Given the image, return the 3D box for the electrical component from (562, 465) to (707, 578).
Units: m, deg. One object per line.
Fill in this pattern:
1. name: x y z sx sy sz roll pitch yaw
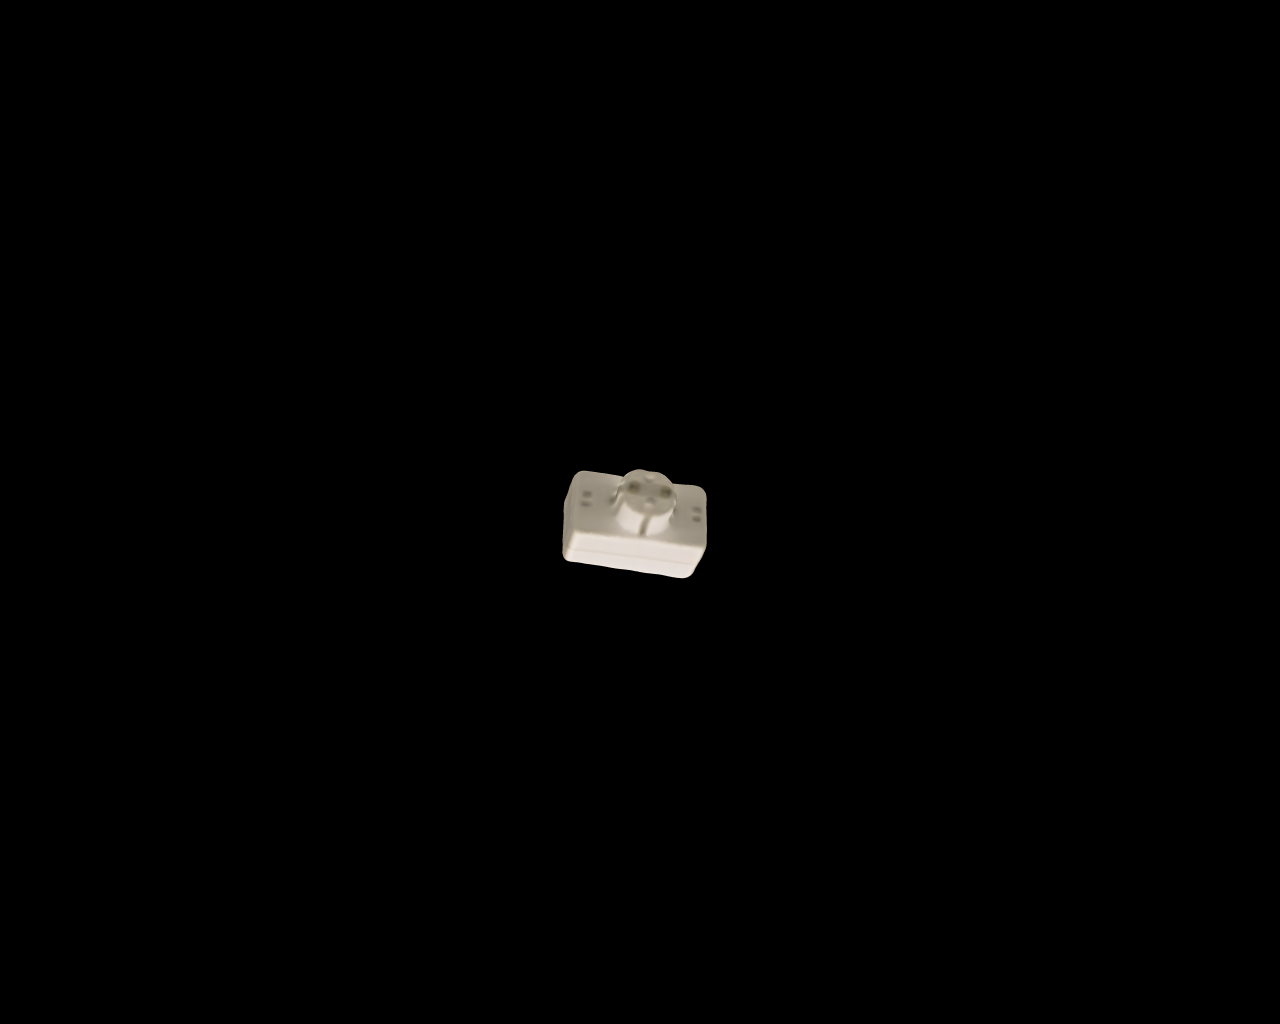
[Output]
1. electrical component: 0.001 -0.003 0.650 0.083 0.047 0.075 8 -35 -11
